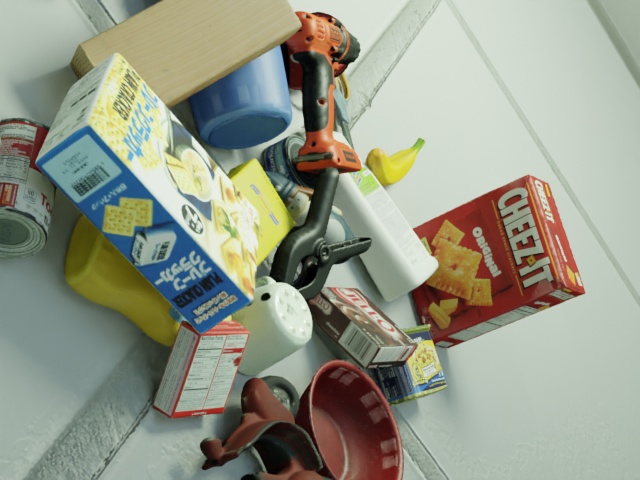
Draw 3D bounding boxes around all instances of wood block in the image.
[{"bbox_3d":[-0.135,-0.196,1.074,0.205,0.090,0.091,-33,97,-18],"label":"wood block"}]

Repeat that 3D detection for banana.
[{"bbox_3d":[0.094,-0.106,1.479,0.037,0.070,0.197,25,18,16],"label":"banana"}]

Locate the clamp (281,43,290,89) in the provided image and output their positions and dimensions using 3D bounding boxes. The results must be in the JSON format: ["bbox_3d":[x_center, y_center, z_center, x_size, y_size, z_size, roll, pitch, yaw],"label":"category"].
[{"bbox_3d":[-0.064,-0.244,1.330,0.036,0.165,0.210,-4,91,-14],"label":"clamp"}]

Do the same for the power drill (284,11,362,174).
[{"bbox_3d":[0.010,-0.175,1.292,0.184,0.057,0.187,-3,87,-66],"label":"power drill"}]

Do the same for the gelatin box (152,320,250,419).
[{"bbox_3d":[-0.110,0.118,0.990,0.073,0.030,0.089,5,106,-55],"label":"gelatin box"}]

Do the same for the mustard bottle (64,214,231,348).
[{"bbox_3d":[-0.149,0.047,1.005,0.191,0.058,0.096,39,36,-34],"label":"mustard bottle"}]

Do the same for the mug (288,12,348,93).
[{"bbox_3d":[-0.014,-0.235,1.408,0.081,0.093,0.117,-40,128,-54],"label":"mug"}]

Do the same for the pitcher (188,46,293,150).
[{"bbox_3d":[-0.112,-0.234,1.212,0.149,0.145,0.243,-5,72,-28],"label":"pitcher"}]

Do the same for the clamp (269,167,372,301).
[{"bbox_3d":[-0.008,0.001,1.197,0.171,0.039,0.120,-45,120,-40],"label":"clamp"}]

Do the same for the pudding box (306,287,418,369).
[{"bbox_3d":[0.046,0.100,1.235,0.114,0.039,0.089,45,22,29],"label":"pudding box"}]

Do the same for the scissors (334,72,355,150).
[{"bbox_3d":[0.019,-0.182,1.463,0.096,0.016,0.201,40,33,-37],"label":"scissors"}]

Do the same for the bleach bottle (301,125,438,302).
[{"bbox_3d":[0.056,-0.048,1.386,0.251,0.068,0.102,59,26,-2],"label":"bleach bottle"}]

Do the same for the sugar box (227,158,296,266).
[{"bbox_3d":[-0.095,-0.012,1.145,0.093,0.048,0.176,58,29,-12],"label":"sugar box"}]

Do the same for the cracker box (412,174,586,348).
[{"bbox_3d":[0.222,0.031,1.423,0.072,0.214,0.164,15,55,-52],"label":"cracker box"}]

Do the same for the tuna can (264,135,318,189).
[{"bbox_3d":[-0.029,-0.085,1.308,0.086,0.034,0.086,40,36,-38],"label":"tuna can"}]

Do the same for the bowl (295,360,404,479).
[{"bbox_3d":[0.021,0.212,1.137,0.162,0.055,0.162,36,40,-38],"label":"bowl"}]

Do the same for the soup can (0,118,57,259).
[{"bbox_3d":[-0.257,-0.044,0.901,0.068,0.069,0.102,36,39,-38],"label":"soup can"}]

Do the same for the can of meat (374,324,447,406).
[{"bbox_3d":[0.107,0.154,1.311,0.101,0.058,0.084,-2,71,-56],"label":"can of meat"}]

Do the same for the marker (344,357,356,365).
[{"bbox_3d":[0.058,0.192,1.244,0.020,0.020,0.121,-26,89,-59],"label":"marker"}]
